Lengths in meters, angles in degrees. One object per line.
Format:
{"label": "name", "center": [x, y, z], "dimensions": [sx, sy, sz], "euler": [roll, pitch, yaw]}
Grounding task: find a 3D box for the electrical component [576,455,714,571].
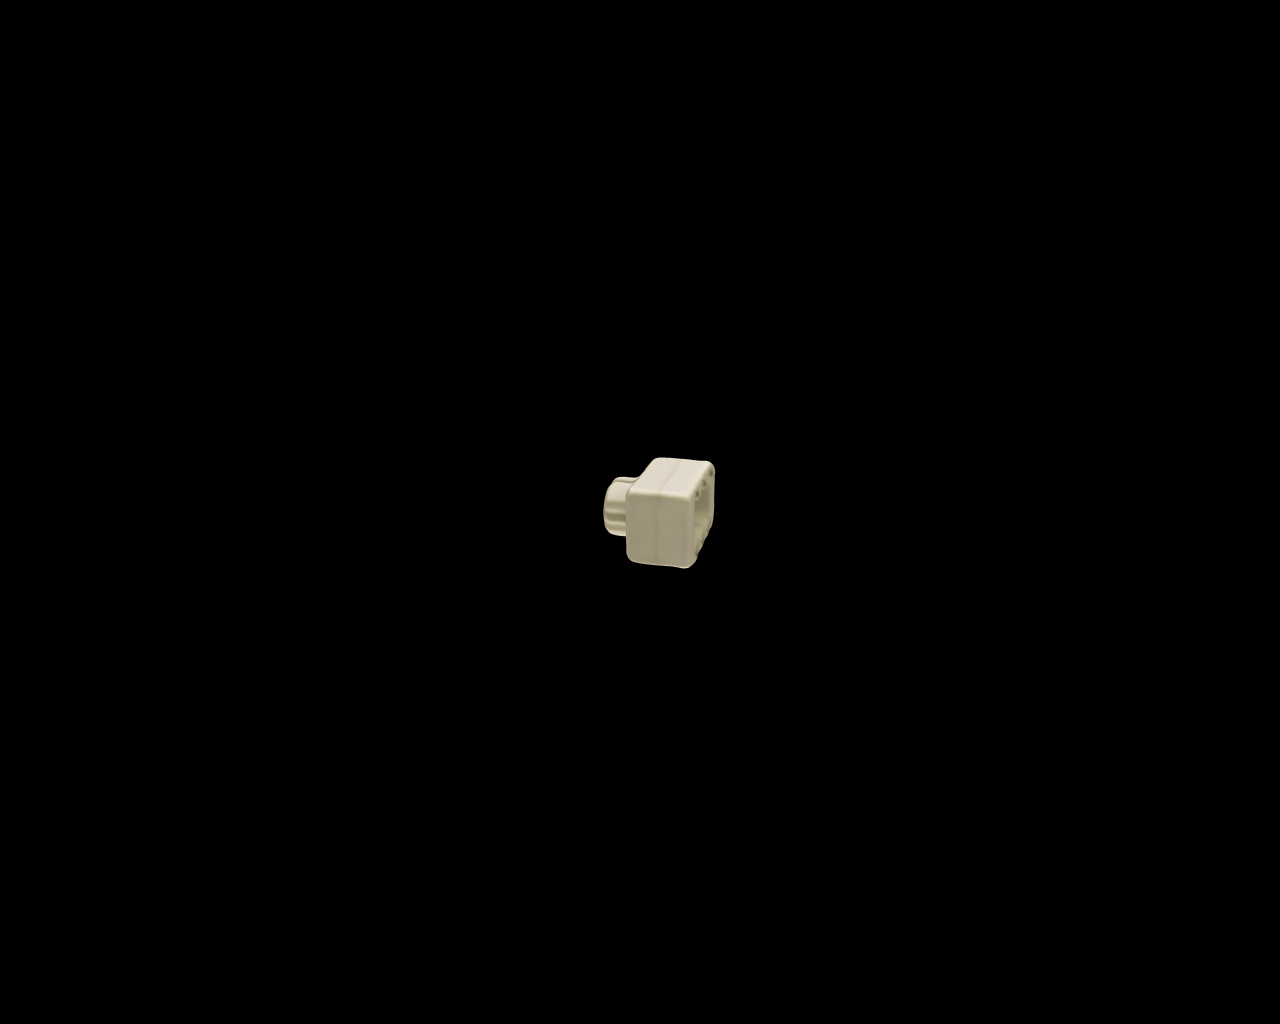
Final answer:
{"label": "electrical component", "center": [0.001, -0.003, 0.650], "dimensions": [0.077, 0.047, 0.066], "euler": [6, 23, 14]}
